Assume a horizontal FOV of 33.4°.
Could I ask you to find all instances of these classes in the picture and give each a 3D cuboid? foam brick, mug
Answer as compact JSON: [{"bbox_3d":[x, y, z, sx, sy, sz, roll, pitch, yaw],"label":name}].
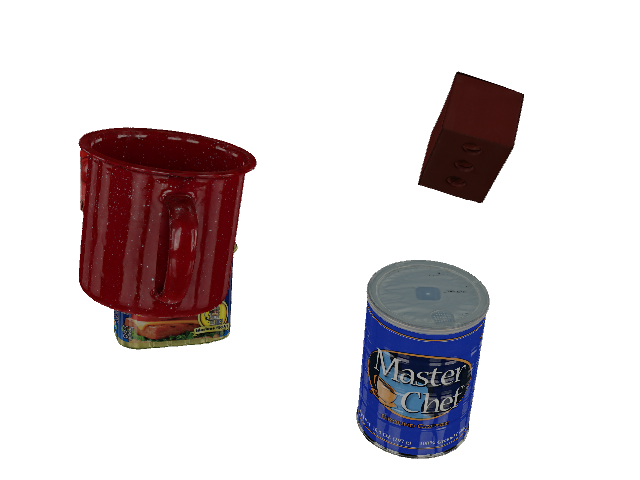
[{"bbox_3d":[0.109,-0.073,0.776,0.053,0.051,0.078,17,-30,1],"label":"foam brick"},{"bbox_3d":[-0.081,-0.006,0.560,0.093,0.081,0.117,2,18,-21],"label":"mug"}]

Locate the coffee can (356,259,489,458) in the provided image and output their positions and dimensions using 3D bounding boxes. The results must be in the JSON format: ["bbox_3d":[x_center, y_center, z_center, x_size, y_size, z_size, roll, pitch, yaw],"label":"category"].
[{"bbox_3d":[0.087,0.102,0.927,0.103,0.140,0.103,2,31,-2],"label":"coffee can"}]

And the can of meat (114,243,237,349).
[{"bbox_3d":[-0.123,0.041,0.894,0.102,0.084,0.057,-3,20,-19],"label":"can of meat"}]

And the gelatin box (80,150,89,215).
[{"bbox_3d":[-0.202,-0.061,1.099,0.089,0.073,0.030,-2,-40,-11],"label":"gelatin box"}]
